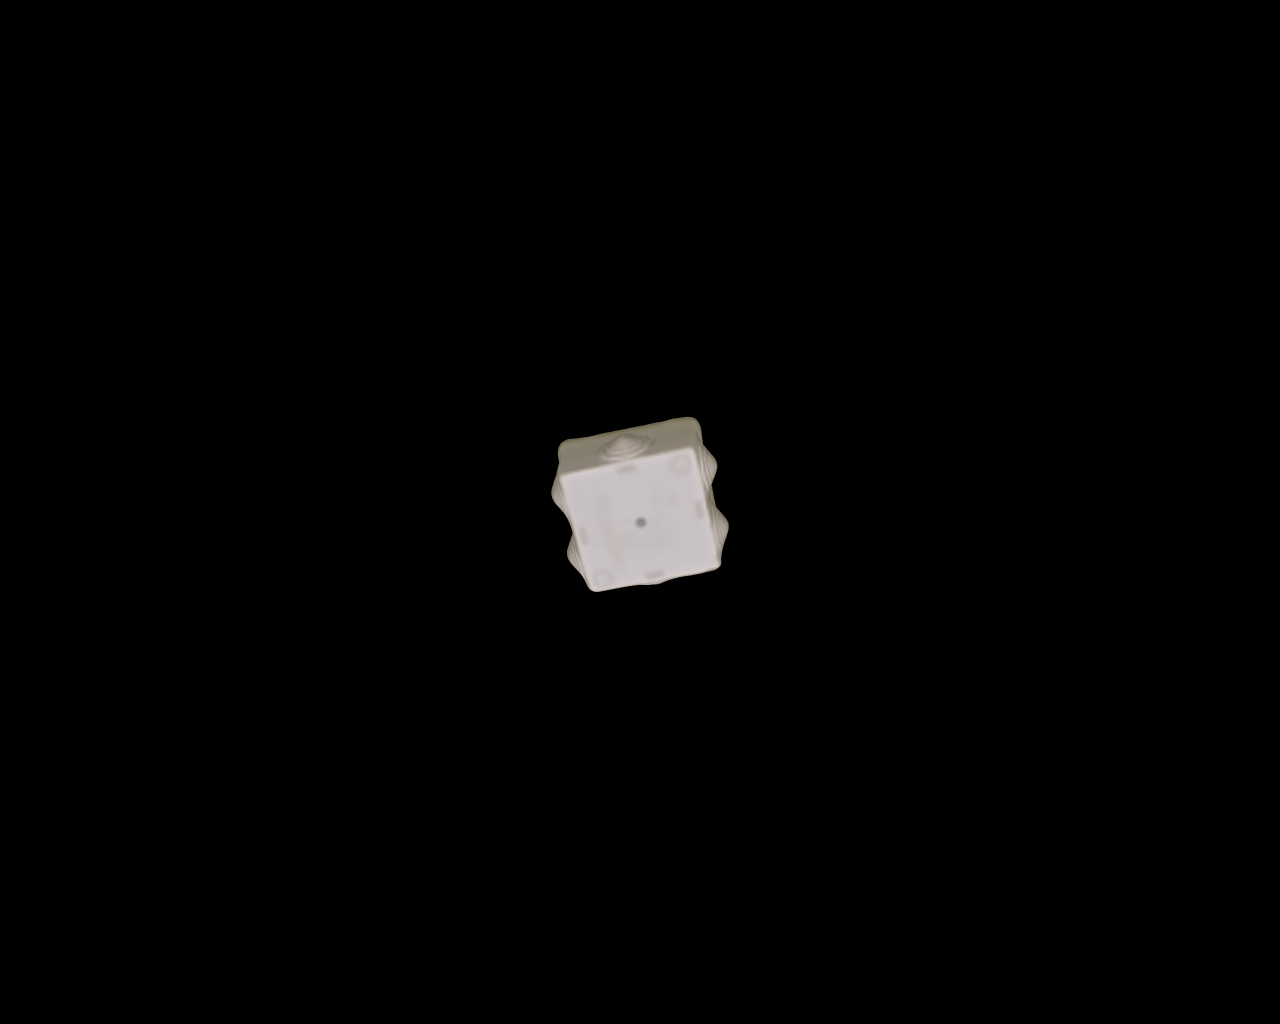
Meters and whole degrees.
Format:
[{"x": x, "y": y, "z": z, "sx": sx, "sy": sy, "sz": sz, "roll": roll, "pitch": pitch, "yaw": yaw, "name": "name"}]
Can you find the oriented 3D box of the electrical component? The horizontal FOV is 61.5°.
[{"x": 0.001, "y": -0.003, "z": 0.650, "sx": 0.100, "sy": 0.099, "sz": 0.048, "roll": -11, "pitch": 24, "yaw": 5, "name": "electrical component"}]
